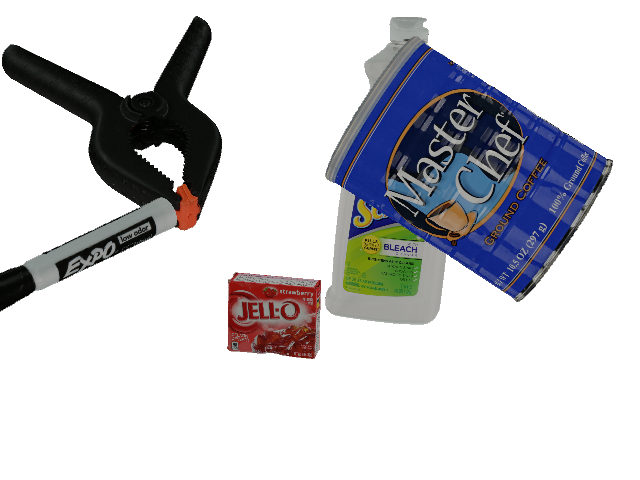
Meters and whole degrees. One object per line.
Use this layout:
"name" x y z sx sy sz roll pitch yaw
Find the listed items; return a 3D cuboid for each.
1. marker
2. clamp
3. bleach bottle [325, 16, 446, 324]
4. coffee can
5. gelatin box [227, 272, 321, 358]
"marker" -0.131 0.007 0.582 0.120 0.020 0.020 -29 17 -34
"clamp" -0.122 -0.094 0.786 0.164 0.210 0.036 -20 -36 -24
"bleach bottle" 0.059 -0.059 0.891 0.103 0.251 0.068 6 18 13
"coffee can" 0.088 -0.043 0.648 0.140 0.103 0.103 33 3 5
"gelatin box" -0.045 0.073 1.032 0.089 0.073 0.030 5 16 10
